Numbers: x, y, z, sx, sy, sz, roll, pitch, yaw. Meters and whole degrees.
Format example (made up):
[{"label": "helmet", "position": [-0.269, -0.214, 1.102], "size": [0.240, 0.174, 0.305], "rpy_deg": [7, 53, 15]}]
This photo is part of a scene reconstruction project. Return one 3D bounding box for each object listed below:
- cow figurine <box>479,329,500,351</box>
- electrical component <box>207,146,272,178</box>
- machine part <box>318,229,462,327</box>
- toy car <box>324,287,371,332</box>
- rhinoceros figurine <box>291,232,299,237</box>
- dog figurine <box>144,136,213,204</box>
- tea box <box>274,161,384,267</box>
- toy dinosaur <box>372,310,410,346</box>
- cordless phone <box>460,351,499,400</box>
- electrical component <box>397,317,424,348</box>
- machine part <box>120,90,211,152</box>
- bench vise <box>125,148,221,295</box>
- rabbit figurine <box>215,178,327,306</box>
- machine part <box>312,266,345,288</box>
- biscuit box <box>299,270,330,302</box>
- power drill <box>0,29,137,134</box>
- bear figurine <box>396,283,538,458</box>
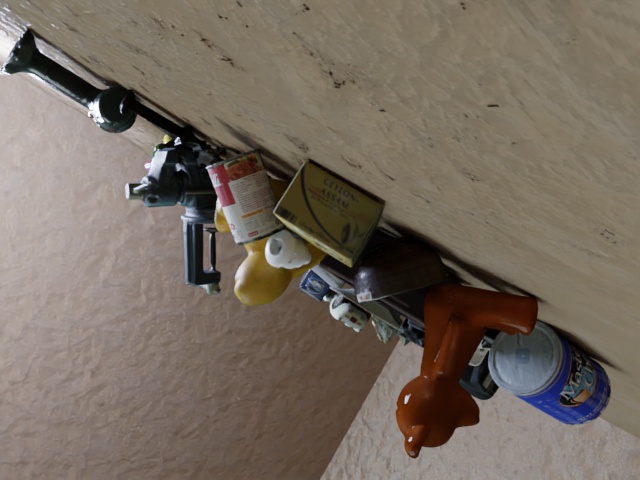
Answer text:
[{"label": "cow figurine", "position": [0.264, 0.143, 0.834], "size": [0.167, 0.068, 0.098], "rpy_deg": [24, 165, -7]}, {"label": "electrical component", "position": [-0.124, -0.108, 0.788], "size": [0.078, 0.045, 0.102], "rpy_deg": [-2, -162, -32]}, {"label": "machine part", "position": [0.104, 0.052, 0.796], "size": [0.201, 0.087, 0.201], "rpy_deg": [30, 175, -4]}, {"label": "toy car", "position": [0.052, 0.136, 1.131], "size": [0.073, 0.056, 0.202], "rpy_deg": [33, -177, -12]}, {"label": "rhinoceros figurine", "position": [-0.002, -0.003, 0.977], "size": [0.190, 0.073, 0.112], "rpy_deg": [32, 175, -17]}, {"label": "dog figurine", "position": [-0.272, -0.142, 1.006], "size": [0.219, 0.108, 0.191], "rpy_deg": [31, 178, 37]}, {"label": "tea box", "position": [0.013, -0.023, 0.619], "size": [0.098, 0.068, 0.169], "rpy_deg": [32, 178, 4]}, {"label": "toy dinosaur", "position": [0.143, 0.117, 1.173], "size": [0.192, 0.131, 0.404], "rpy_deg": [43, 172, 32]}, {"label": "cordless phone", "position": [0.298, 0.226, 1.107], "size": [0.184, 0.146, 0.088], "rpy_deg": [21, 162, 51]}, {"label": "electrical component", "position": [0.193, 0.135, 0.982], "size": [0.058, 0.115, 0.134], "rpy_deg": [25, 175, 17]}, {"label": "machine part", "position": [-0.232, -0.171, 0.808], "size": [0.139, 0.039, 0.084], "rpy_deg": [30, -178, -26]}, {"label": "bench vise", "position": [-0.196, -0.026, 0.866], "size": [0.223, 0.240, 0.129], "rpy_deg": [-8, -167, -43]}, {"label": "rabbit figurine", "position": [-0.074, 0.009, 0.755], "size": [0.162, 0.173, 0.122], "rpy_deg": [9, 158, -22]}, {"label": "machine part", "position": [-0.005, 0.020, 1.081], "size": [0.243, 0.079, 0.079], "rpy_deg": [40, 177, 2]}, {"label": "biscuit box", "position": [0.004, 0.058, 1.203], "size": [0.059, 0.062, 0.203], "rpy_deg": [31, -157, -5]}, {"label": "power drill", "position": [-0.398, -0.240, 0.870], "size": [0.207, 0.086, 0.232], "rpy_deg": [37, 172, -33]}, {"label": "bear figurine", "position": [0.161, 0.151, 0.614], "size": [0.132, 0.195, 0.120], "rpy_deg": [9, 169, 10]}]
